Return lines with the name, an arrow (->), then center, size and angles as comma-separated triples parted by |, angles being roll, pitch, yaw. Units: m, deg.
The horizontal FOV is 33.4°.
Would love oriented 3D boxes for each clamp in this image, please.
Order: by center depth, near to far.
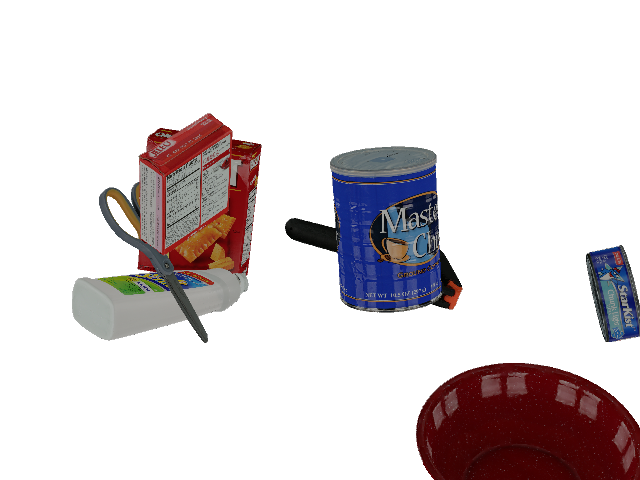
clamp -> 0.071, 0.012, 1.243 | 0.164, 0.036, 0.210 | -21, 51, -38

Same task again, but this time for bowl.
bowl -> 0.149, 0.161, 0.771 | 0.162, 0.055, 0.162 | -1, 35, 0

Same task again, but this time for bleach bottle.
bleach bottle -> -0.209, 0.075, 1.474 | 0.250, 0.068, 0.103 | -11, 26, -44

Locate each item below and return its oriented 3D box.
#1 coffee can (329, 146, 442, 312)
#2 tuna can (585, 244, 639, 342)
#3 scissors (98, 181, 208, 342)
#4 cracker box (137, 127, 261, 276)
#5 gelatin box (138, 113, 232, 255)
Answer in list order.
coffee can -> 0.065, -0.013, 1.042 | 0.103, 0.140, 0.103 | -4, 17, 1
tuna can -> 0.268, 0.049, 0.976 | 0.034, 0.086, 0.086 | -12, -2, 10
scissors -> -0.173, 0.014, 1.210 | 0.016, 0.201, 0.096 | -27, 18, 37
cracker box -> -0.185, -0.049, 1.620 | 0.164, 0.214, 0.072 | 10, 19, 6
gelatin box -> -0.103, -0.043, 0.810 | 0.030, 0.089, 0.073 | 34, 51, 24
